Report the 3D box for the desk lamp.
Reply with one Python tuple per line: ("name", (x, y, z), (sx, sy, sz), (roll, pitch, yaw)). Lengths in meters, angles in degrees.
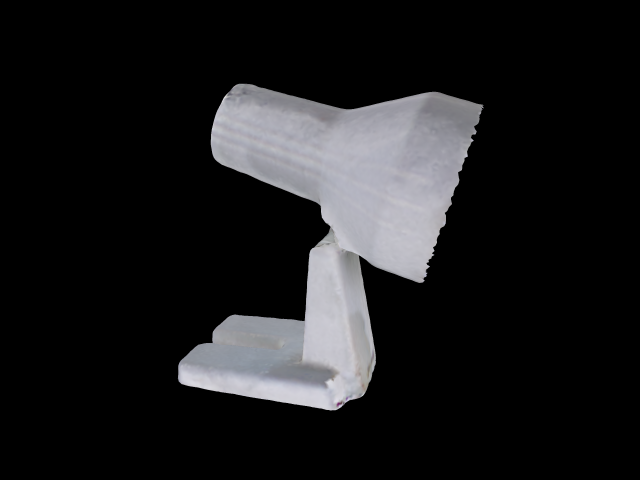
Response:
("desk lamp", (0.004, 0.001, 0.400), (0.203, 0.214, 0.118), (4, 15, 14))
